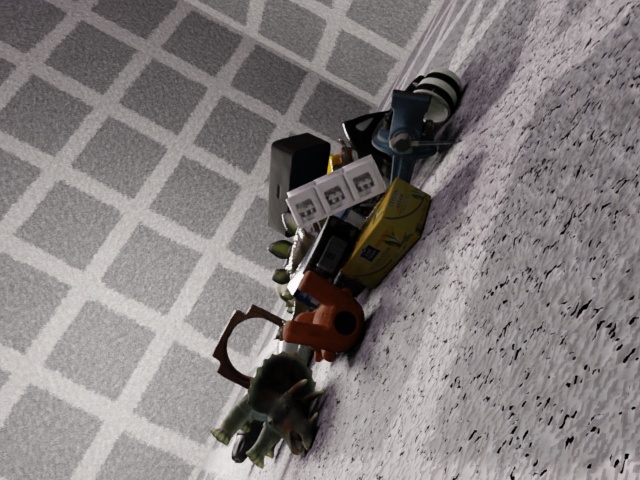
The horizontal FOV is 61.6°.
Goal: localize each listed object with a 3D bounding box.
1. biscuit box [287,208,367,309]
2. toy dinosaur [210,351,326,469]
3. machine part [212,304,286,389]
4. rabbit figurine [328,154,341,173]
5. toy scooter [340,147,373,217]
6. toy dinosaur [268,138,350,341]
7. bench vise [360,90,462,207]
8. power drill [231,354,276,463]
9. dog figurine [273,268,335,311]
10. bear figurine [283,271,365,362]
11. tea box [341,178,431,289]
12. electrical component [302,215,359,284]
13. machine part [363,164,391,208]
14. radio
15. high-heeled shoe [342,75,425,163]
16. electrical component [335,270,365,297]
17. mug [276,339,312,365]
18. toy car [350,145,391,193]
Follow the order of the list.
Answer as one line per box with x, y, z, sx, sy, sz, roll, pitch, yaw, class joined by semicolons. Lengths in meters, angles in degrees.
0.014;0.029;1.034;0.202;0.059;0.063;-58;21;4;biscuit box
-0.082;0.292;0.981;0.192;0.131;0.404;-51;-2;-8;toy dinosaur
-0.168;0.288;1.431;0.201;0.201;0.087;-63;0;-5;machine part
0.106;-0.158;1.426;0.162;0.173;0.122;67;154;20;rabbit figurine
0.079;-0.134;1.298;0.075;0.183;0.135;-18;6;28;toy scooter
-0.002;-0.004;1.167;0.105;0.199;0.471;38;-104;-54;toy dinosaur
0.151;-0.151;0.961;0.224;0.129;0.240;-89;4;-60;bench vise
-0.124;0.376;1.240;0.232;0.086;0.207;-63;-5;-54;power drill
-0.048;0.127;1.259;0.190;0.172;0.121;-35;-38;-83;dog figurine
-0.004;0.135;0.892;0.196;0.132;0.120;148;144;-70;bear figurine
0.104;-0.007;0.870;0.169;0.068;0.098;-59;5;49;tea box
0.018;0.017;0.927;0.134;0.058;0.114;-83;17;-84;electrical component
0.143;-0.148;1.261;0.079;0.079;0.243;-60;6;37;machine part
-0.050;-0.131;1.263;0.131;0.073;0.229;-28;-41;-40;radio
0.132;-0.270;1.086;0.086;0.145;0.248;-5;56;51;high-heeled shoe
0.070;0.058;1.017;0.119;0.048;0.075;-58;6;41;electrical component
-0.053;0.250;1.169;0.109;0.081;0.107;-47;25;48;mug
0.110;-0.172;1.173;0.056;0.074;0.202;80;-177;-46;toy car
